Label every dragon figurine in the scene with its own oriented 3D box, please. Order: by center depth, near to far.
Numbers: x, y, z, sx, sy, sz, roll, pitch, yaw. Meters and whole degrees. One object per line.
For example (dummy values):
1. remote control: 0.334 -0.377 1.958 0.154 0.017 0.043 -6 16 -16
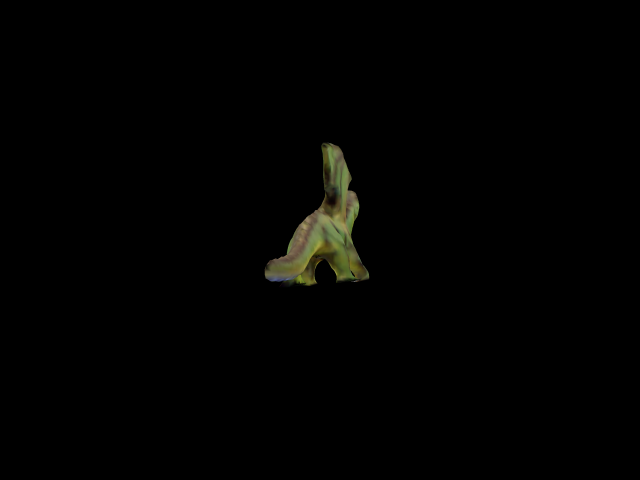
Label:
1. dragon figurine: 0.003 -0.043 0.850 0.122 0.244 0.408 -2 -8 16
